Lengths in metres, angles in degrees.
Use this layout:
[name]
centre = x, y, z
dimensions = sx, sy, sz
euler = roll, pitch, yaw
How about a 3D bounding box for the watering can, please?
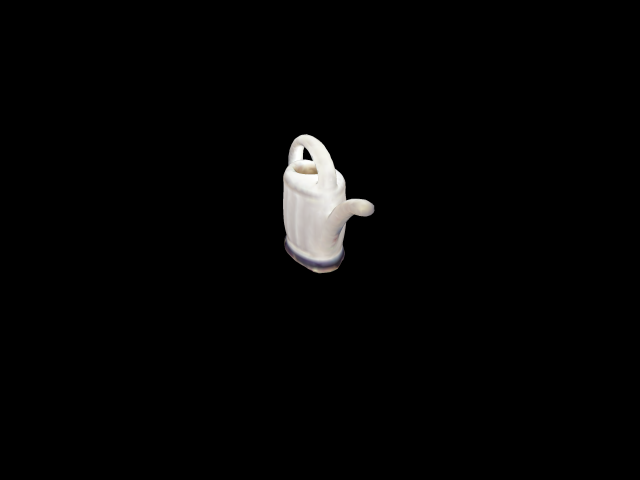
[watering can]
centre = 0.003, -0.043, 0.850
dimensions = 0.104, 0.220, 0.354
euler = -8, 29, -16
